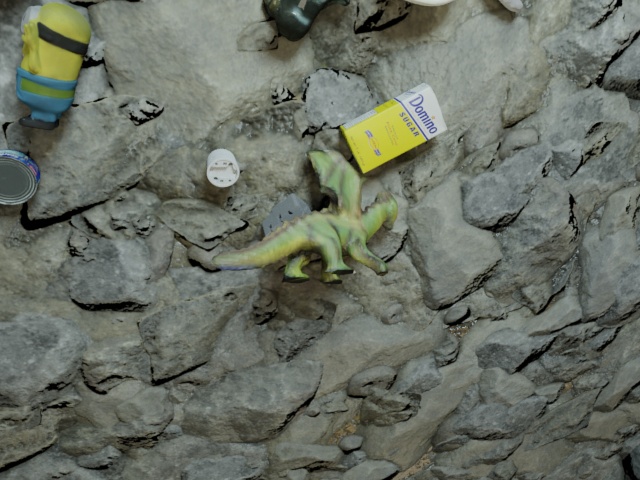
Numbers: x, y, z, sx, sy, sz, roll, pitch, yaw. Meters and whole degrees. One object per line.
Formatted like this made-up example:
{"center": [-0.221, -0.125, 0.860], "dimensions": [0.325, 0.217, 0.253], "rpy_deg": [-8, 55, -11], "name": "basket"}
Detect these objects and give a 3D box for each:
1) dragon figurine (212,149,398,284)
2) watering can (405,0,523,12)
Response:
{"center": [0.003, -0.047, 0.932], "dimensions": [0.409, 0.246, 0.121], "rpy_deg": [9, -17, -37], "name": "dragon figurine"}
{"center": [0.213, -0.467, 0.777], "dimensions": [0.349, 0.220, 0.106], "rpy_deg": [-5, 32, -31], "name": "watering can"}
